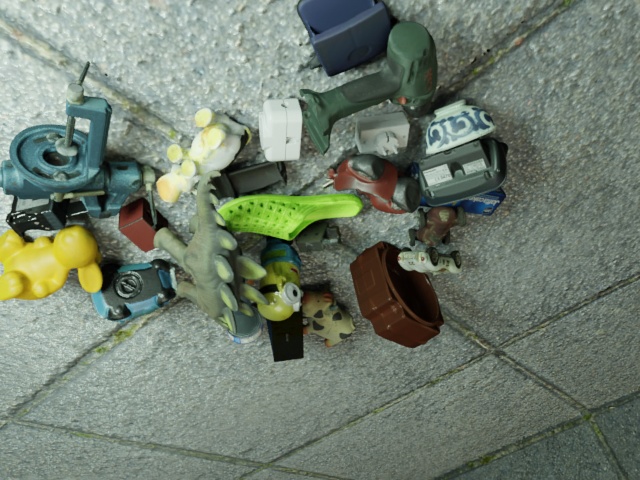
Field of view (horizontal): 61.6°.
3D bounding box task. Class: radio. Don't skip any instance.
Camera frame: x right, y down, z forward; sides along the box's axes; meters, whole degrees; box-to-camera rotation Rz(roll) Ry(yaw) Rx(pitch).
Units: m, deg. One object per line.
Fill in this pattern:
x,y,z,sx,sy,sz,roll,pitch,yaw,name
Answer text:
-0.081,0.155,1.167,0.073,0.131,0.229,-8,140,-9,radio

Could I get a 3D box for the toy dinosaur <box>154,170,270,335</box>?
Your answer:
-0.179,0.038,0.918,0.105,0.199,0.470,-42,150,-28,toy dinosaur

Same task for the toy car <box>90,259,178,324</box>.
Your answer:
-0.360,0.100,1.053,0.162,0.109,0.103,-14,165,-19,toy car

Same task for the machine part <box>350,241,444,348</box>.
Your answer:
0.166,0.114,1.140,0.087,0.201,0.201,-36,136,27,machine part

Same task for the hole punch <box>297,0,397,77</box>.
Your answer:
0.042,-0.280,0.733,0.142,0.092,0.115,-27,143,8,hole punch

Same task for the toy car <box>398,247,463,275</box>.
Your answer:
0.240,0.046,1.152,0.074,0.056,0.201,-1,175,38,toy car

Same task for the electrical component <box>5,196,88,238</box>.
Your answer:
-0.429,-0.053,0.860,0.119,0.075,0.047,-11,141,1,electrical component

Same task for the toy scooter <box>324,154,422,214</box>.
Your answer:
0.085,-0.099,0.942,0.135,0.075,0.183,4,162,44,toy scooter

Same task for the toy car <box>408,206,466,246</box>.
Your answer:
0.229,-0.020,1.072,0.089,0.053,0.202,-4,164,-1,toy car

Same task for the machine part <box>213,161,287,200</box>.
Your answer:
-0.126,-0.109,0.919,0.139,0.039,0.084,-12,136,-1,machine part

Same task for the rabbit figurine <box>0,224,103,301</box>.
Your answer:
-0.448,0.039,0.927,0.173,0.122,0.162,-32,142,18,rabbit figurine

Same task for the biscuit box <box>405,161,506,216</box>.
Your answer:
0.257,-0.096,1.035,0.202,0.059,0.062,6,136,-24,biscuit box

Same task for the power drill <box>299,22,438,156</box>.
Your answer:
0.079,-0.202,0.783,0.207,0.086,0.232,-21,165,-2,power drill

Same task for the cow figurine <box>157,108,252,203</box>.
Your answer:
-0.185,-0.125,0.852,0.167,0.068,0.098,-44,160,25,cow figurine

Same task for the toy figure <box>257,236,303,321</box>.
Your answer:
-0.078,0.070,1.032,0.082,0.180,0.089,25,130,-36,toy figure

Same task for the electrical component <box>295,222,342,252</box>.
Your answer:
-0.004,-0.003,1.050,0.102,0.078,0.045,-8,128,18,electrical component

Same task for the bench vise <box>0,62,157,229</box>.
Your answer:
-0.337,-0.122,0.774,0.223,0.129,0.240,7,141,-25,bench vise

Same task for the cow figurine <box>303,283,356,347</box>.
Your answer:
0.015,0.176,1.260,0.127,0.085,0.194,-27,137,24,cow figurine

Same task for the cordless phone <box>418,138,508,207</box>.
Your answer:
0.257,-0.135,0.947,0.147,0.184,0.088,-16,103,31,cordless phone

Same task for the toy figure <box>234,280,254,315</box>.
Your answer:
-0.171,0.095,1.129,0.064,0.058,0.154,-8,135,-18,toy figure
